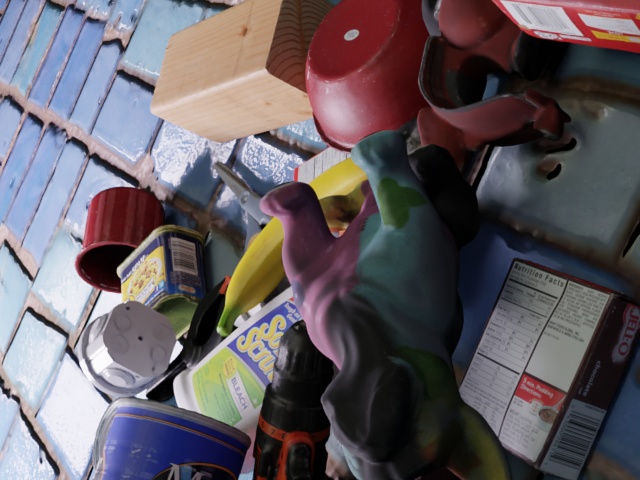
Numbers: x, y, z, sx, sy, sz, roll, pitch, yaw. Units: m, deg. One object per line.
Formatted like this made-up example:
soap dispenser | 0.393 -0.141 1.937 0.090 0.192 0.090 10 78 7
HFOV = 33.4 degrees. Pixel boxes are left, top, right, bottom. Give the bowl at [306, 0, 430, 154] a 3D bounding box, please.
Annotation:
bowl | 0.042 -0.151 0.853 0.162 0.055 0.162 -25 47 30

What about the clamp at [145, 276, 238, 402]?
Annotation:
clamp | -0.111 0.107 0.973 0.120 0.039 0.171 32 99 53

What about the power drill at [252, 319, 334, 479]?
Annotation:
power drill | -0.009 0.166 0.708 0.187 0.057 0.184 -109 24 -68

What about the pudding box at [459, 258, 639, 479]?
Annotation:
pudding box | 0.136 0.075 0.646 0.090 0.039 0.113 25 91 58

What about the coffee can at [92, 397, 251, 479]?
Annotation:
coffee can | -0.118 0.196 0.763 0.103 0.102 0.140 -10 57 52

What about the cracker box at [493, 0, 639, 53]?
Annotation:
cracker box | 0.218 -0.216 0.630 0.164 0.072 0.213 18 83 42

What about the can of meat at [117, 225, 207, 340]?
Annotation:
can of meat | -0.154 0.049 1.047 0.102 0.057 0.084 -41 45 36

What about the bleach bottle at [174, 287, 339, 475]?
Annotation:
bleach bottle | -0.011 0.075 0.826 0.251 0.068 0.103 -46 49 27

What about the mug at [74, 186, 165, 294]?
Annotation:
mug | -0.207 0.005 1.129 0.117 0.093 0.081 94 176 -52

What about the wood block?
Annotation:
wood block | -0.066 -0.161 1.009 0.207 0.090 0.091 -6 66 53

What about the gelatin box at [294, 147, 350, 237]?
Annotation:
gelatin box | 0.015 -0.041 0.884 0.089 0.030 0.073 -28 50 41

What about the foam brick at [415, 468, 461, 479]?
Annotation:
foam brick | 0.065 0.136 0.698 0.078 0.051 0.053 22 90 56

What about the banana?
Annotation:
banana | -0.012 -0.006 0.834 0.198 0.037 0.070 -48 31 16

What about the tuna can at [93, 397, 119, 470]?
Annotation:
tuna can | -0.185 0.194 1.030 0.086 0.033 0.086 -32 48 42

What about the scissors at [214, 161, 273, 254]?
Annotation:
scissors | -0.069 -0.018 1.001 0.202 0.016 0.096 19 88 57
